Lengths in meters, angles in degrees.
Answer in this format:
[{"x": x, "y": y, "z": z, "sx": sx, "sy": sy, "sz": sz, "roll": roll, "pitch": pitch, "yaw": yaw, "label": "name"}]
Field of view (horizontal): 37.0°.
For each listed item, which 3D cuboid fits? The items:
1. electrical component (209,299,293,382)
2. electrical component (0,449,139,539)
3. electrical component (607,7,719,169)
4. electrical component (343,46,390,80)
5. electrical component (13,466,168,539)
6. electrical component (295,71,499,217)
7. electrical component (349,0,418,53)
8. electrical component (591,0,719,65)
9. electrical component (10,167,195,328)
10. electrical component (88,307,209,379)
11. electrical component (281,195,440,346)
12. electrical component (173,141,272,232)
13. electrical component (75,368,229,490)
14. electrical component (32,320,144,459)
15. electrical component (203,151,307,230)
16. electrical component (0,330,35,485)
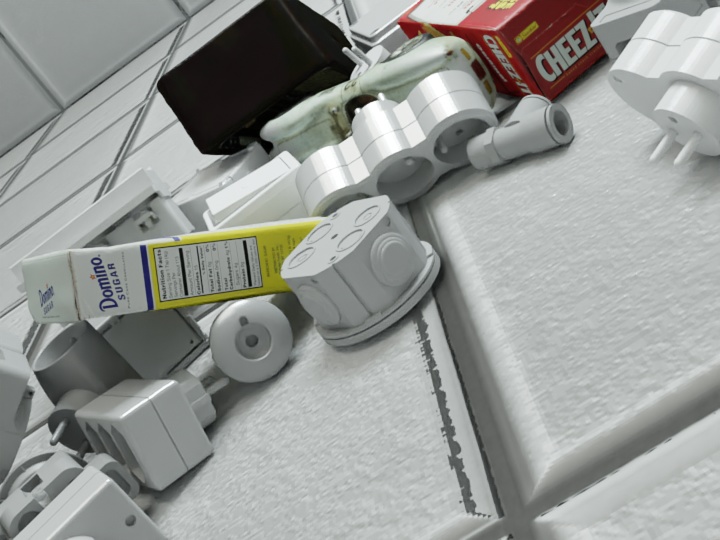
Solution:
[{"x": -0.069, "y": 0.040, "z": 0.638, "sx": 0.048, "sy": 0.048, "sz": 0.062, "roll": -42, "pitch": 11, "yaw": -12, "label": "electrical component"}, {"x": -0.163, "y": 0.130, "z": 0.579, "sx": 0.078, "sy": 0.058, "sz": 0.057, "roll": -45, "pitch": 25, "yaw": -18, "label": "electrical component"}, {"x": 0.163, "y": -0.078, "z": 0.503, "sx": 0.073, "sy": 0.052, "sz": 0.138, "roll": -55, "pitch": 23, "yaw": -3, "label": "electrical component"}, {"x": 0.020, "y": -0.149, "z": 0.844, "sx": 0.044, "sy": 0.079, "sz": 0.077, "roll": -56, "pitch": 23, "yaw": -6, "label": "electrical component"}, {"x": -0.135, "y": 0.145, "z": 0.514, "sx": 0.083, "sy": 0.047, "sz": 0.076, "roll": -45, "pitch": 21, "yaw": -20, "label": "electrical component"}, {"x": 0.018, "y": -0.086, "z": 0.710, "sx": 0.138, "sy": 0.052, "sz": 0.073, "roll": -32, "pitch": 54, "yaw": 13, "label": "electrical component"}, {"x": 0.055, "y": -0.223, "z": 0.976, "sx": 0.109, "sy": 0.056, "sz": 0.108, "roll": -37, "pitch": 21, "yaw": 1, "label": "electrical component"}, {"x": 0.182, "y": -0.157, "z": 0.632, "sx": 0.050, "sy": 0.055, "sz": 0.089, "roll": -9, "pitch": 35, "yaw": 52, "label": "electrical component"}, {"x": -0.189, "y": -0.016, "z": 0.806, "sx": 0.121, "sy": 0.063, "sz": 0.078, "roll": -37, "pitch": 6, "yaw": 2, "label": "electrical component"}, {"x": -0.162, "y": 0.055, "z": 0.728, "sx": 0.096, "sy": 0.061, "sz": 0.061, "roll": -44, "pitch": 22, "yaw": -18, "label": "electrical component"}, {"x": 0.000, "y": 0.000, "z": 0.600, "sx": 0.080, "sy": 0.051, "sz": 0.080, "roll": -32, "pitch": 21, "yaw": 14, "label": "electrical component"}, {"x": -0.108, "y": -0.050, "z": 0.866, "sx": 0.096, "sy": 0.061, "sz": 0.061, "roll": -18, "pitch": 28, "yaw": 41, "label": "electrical component"}, {"x": -0.108, "y": 0.081, "z": 0.610, "sx": 0.077, "sy": 0.047, "sz": 0.066, "roll": -34, "pitch": 16, "yaw": -33, "label": "electrical component"}, {"x": -0.163, "y": 0.083, "z": 0.649, "sx": 0.043, "sy": 0.077, "sz": 0.079, "roll": -24, "pitch": 28, "yaw": 29, "label": "electrical component"}, {"x": -0.061, "y": -0.045, "z": 0.779, "sx": 0.096, "sy": 0.061, "sz": 0.061, "roll": -38, "pitch": 21, "yaw": -1, "label": "electrical component"}, {"x": -0.252, "y": 0.127, "z": 0.630, "sx": 0.186, "sy": 0.060, "sz": 0.105, "roll": -68, "pitch": 24, "yaw": 0, "label": "electrical component"}]
